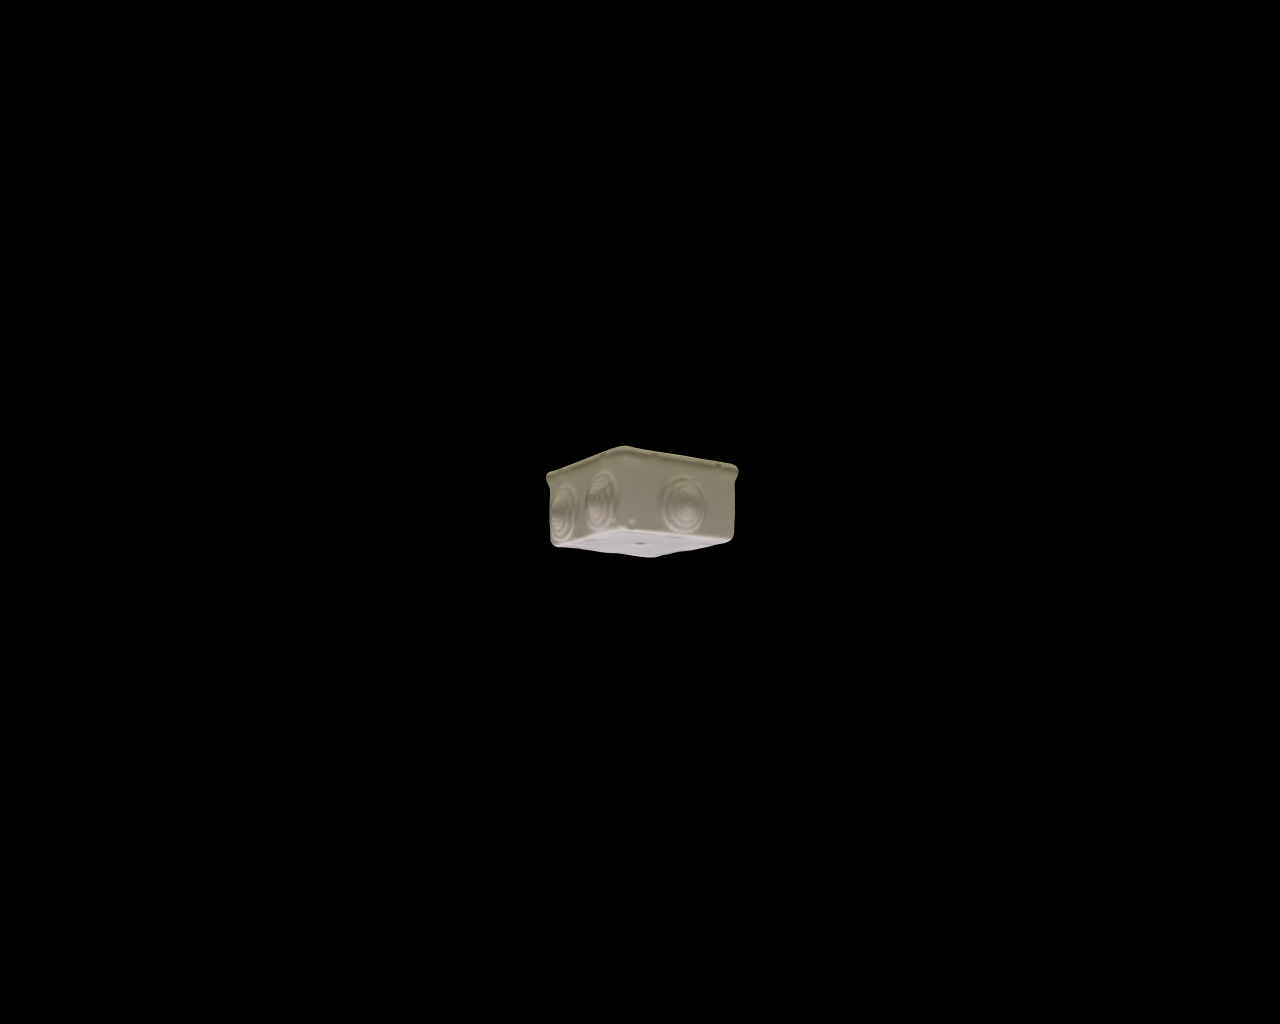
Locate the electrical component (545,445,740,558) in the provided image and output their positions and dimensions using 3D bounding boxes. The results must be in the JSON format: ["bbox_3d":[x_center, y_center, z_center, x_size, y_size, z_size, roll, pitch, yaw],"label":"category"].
[{"bbox_3d":[0.001,-0.003,0.650,0.100,0.048,0.099,8,-14,-35],"label":"electrical component"}]
